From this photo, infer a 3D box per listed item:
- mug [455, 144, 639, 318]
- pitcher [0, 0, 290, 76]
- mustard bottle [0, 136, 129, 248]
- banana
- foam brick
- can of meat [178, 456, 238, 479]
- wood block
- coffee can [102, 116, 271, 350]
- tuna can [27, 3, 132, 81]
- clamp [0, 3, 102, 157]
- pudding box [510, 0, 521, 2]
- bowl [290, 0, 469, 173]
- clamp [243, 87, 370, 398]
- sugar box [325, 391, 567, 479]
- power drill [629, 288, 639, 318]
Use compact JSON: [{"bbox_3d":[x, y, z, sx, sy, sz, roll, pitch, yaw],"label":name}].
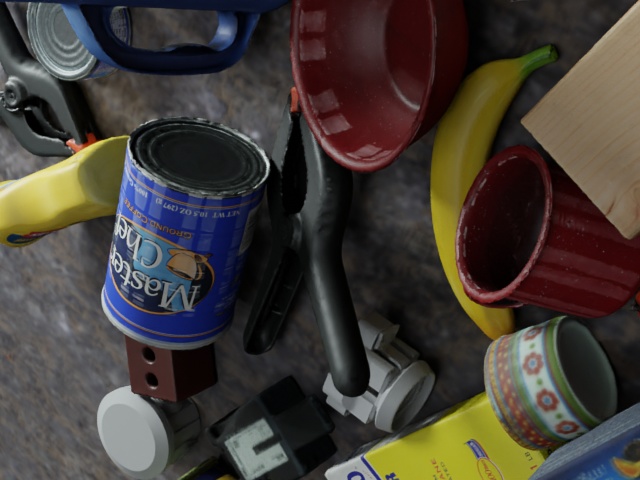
[{"bbox_3d":[0.133,0.006,0.633,0.117,0.081,0.093,-53,32,42],"label":"mug"},{"bbox_3d":[-0.117,-0.193,0.658,0.145,0.242,0.149,-39,76,39],"label":"pitcher"},{"bbox_3d":[-0.219,-0.033,0.871,0.192,0.096,0.058,-15,97,37],"label":"mustard bottle"},{"bbox_3d":[0.103,-0.030,0.686,0.070,0.037,0.198,17,114,31],"label":"banana"},{"bbox_3d":[-0.123,0.086,0.869,0.053,0.051,0.078,5,108,34],"label":"foam brick"},{"bbox_3d":[-0.087,0.234,0.861,0.084,0.101,0.057,33,119,20],"label":"can of meat"},{"bbox_3d":[0.217,-0.105,0.551,0.091,0.090,0.206,50,126,12],"label":"wood block"},{"bbox_3d":[-0.100,-0.005,0.785,0.103,0.102,0.140,33,127,22],"label":"coffee can"},{"bbox_3d":[-0.192,-0.170,0.849,0.086,0.033,0.086,11,110,32],"label":"tuna can"},{"bbox_3d":[-0.257,-0.119,0.907,0.171,0.039,0.120,48,128,13],"label":"clamp"},{"bbox_3d":[0.152,-0.192,0.601,0.114,0.039,0.090,-8,100,38],"label":"pudding box"},{"bbox_3d":[0.043,-0.124,0.666,0.162,0.055,0.162,20,113,57],"label":"bowl"},{"bbox_3d":[-0.005,0.001,0.740,0.165,0.036,0.210,23,110,59],"label":"clamp"},{"bbox_3d":[0.093,0.169,0.750,0.177,0.048,0.093,-34,85,36],"label":"sugar box"},{"bbox_3d":[0.258,0.108,0.609,0.185,0.057,0.187,-1,104,35],"label":"power drill"}]
